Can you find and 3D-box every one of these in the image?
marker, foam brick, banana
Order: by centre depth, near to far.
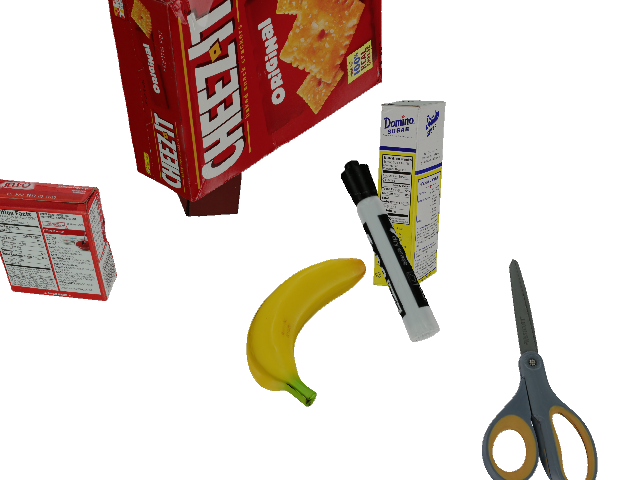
[{"bbox_3d":[0.041,0.004,0.656,0.020,0.121,0.020,-20,-18,-7],"label":"marker"},{"bbox_3d":[-0.016,0.065,0.858,0.069,0.037,0.197,22,35,2],"label":"banana"},{"bbox_3d":[-0.111,-0.066,1.024,0.053,0.051,0.078,-4,35,-18],"label":"foam brick"}]

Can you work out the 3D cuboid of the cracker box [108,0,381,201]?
[{"bbox_3d":[-0.044,-0.151,0.782,0.072,0.164,0.213,29,49,32],"label":"cracker box"}]

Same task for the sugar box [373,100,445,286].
[{"bbox_3d":[0.087,-0.048,1.047,0.048,0.176,0.093,4,10,21],"label":"sugar box"}]

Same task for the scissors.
[{"bbox_3d":[0.153,0.111,0.850,0.096,0.202,0.016,-14,-28,-12],"label":"scissors"}]

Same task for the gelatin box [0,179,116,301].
[{"bbox_3d":[-0.187,0.000,0.748,0.073,0.089,0.030,5,43,8],"label":"gelatin box"}]
